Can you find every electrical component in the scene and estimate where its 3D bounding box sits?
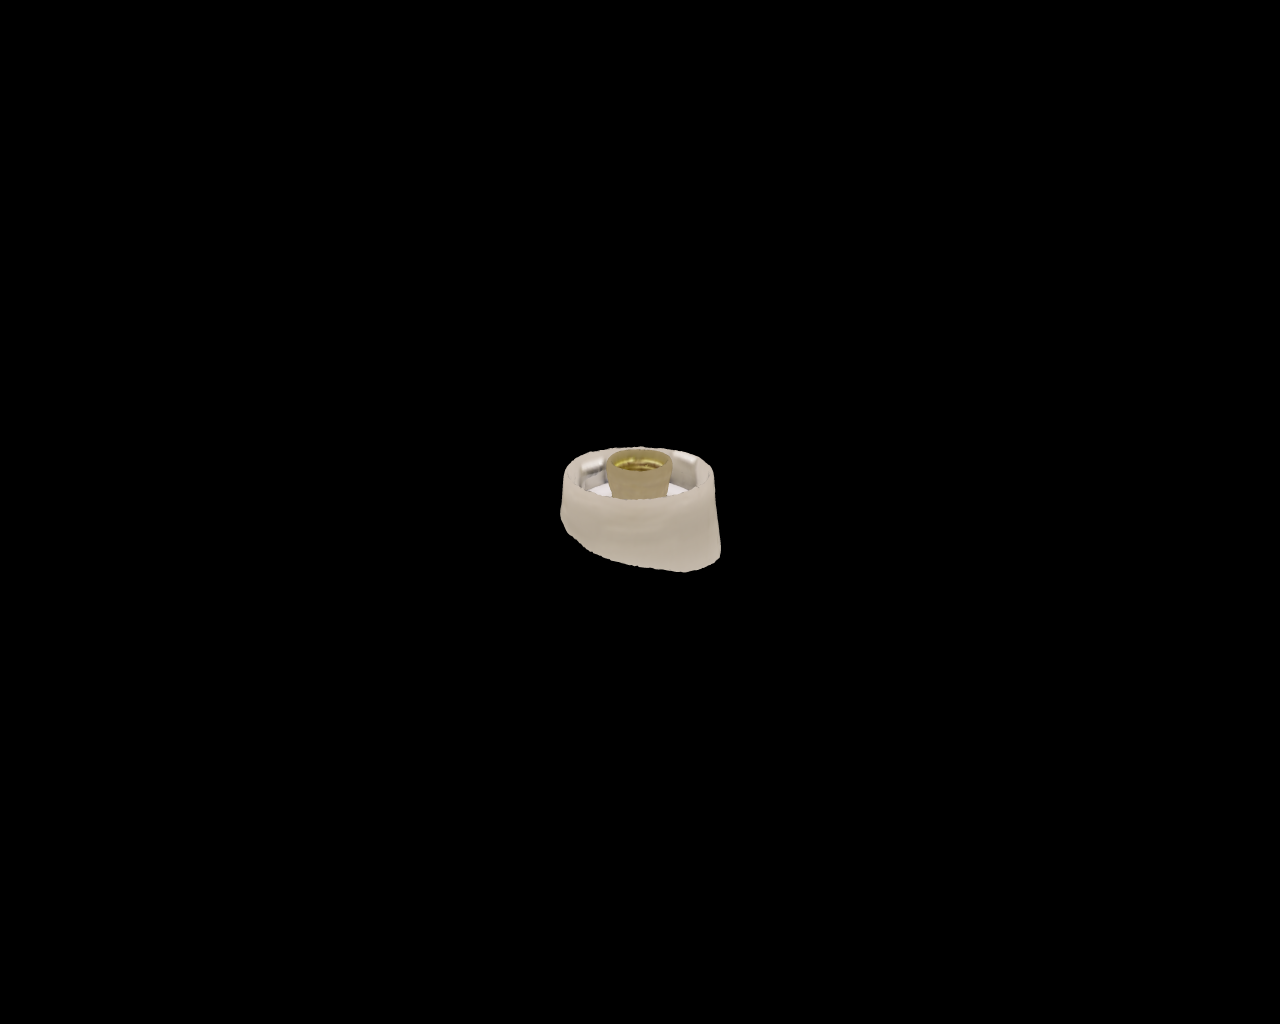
[{"bbox_3d":[0.001,-0.003,0.650,0.099,0.064,0.099,0,22,0],"label":"electrical component"}]
